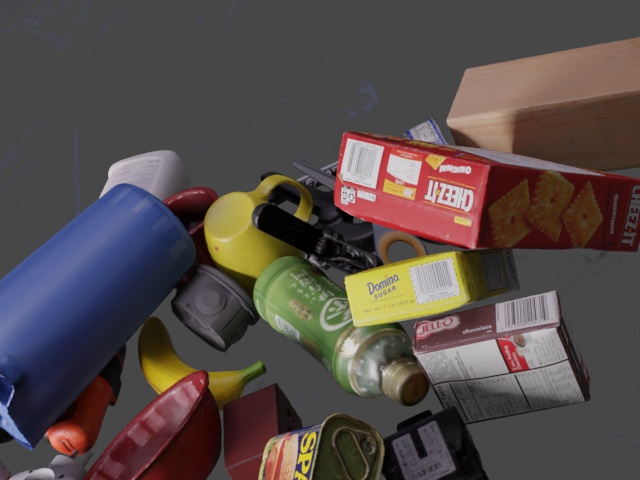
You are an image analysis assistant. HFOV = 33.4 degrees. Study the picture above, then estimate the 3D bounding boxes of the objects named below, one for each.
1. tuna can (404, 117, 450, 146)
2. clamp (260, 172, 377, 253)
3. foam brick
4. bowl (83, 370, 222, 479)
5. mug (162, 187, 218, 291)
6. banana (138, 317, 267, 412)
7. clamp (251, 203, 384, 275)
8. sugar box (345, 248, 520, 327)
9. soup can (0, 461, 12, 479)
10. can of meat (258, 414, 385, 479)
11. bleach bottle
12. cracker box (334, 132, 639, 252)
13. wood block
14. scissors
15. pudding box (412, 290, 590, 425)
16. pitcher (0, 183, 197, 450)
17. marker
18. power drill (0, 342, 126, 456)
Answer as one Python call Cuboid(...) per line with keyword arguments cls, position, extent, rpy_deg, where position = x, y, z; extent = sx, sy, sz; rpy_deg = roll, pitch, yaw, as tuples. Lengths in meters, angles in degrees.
Cuboid(cls="tuna can", position=(0.116, -0.075, 1.049), extent=(0.034, 0.086, 0.086), rpy_deg=(-27, 33, 6))
Cuboid(cls="clamp", position=(0.009, -0.012, 1.086), extent=(0.210, 0.036, 0.164), rpy_deg=(-3, 51, 28))
Cuboid(cls="foam brick", position=(-0.045, 0.167, 0.871), extent=(0.051, 0.053, 0.078), rpy_deg=(-23, 34, 9))
Cuboid(cls="bowl", position=(-0.132, 0.184, 0.880), extent=(0.162, 0.055, 0.162), rpy_deg=(-41, 11, 10))
Cuboid(cls="mug", position=(-0.133, 0.011, 1.119), extent=(0.093, 0.081, 0.117), rpy_deg=(-16, 35, 19))
Cuboid(cls="banana", position=(-0.128, 0.122, 1.009), extent=(0.069, 0.037, 0.198), rpy_deg=(-40, 34, -26))
Cuboid(cls="clamp", position=(-0.006, 0.001, 0.959), extent=(0.039, 0.120, 0.171), rpy_deg=(-58, 4, -3))
Cuboid(cls="sugar box", position=(0.096, 0.035, 0.863), extent=(0.093, 0.048, 0.176), rpy_deg=(-13, -2, 22))
Cuboid(cls="soup can", position=(-0.339, 0.209, 0.987), extent=(0.068, 0.102, 0.068), rpy_deg=(-19, 34, 14))
Cuboid(cls="can of meat", position=(-0.005, 0.185, 0.777), extent=(0.084, 0.057, 0.102), rpy_deg=(-28, 42, 52))
Cuboid(cls="bleach bottle", position=(-0.223, -0.011, 1.205), extent=(0.103, 0.068, 0.250), rpy_deg=(-14, 29, 18))
Cuboid(cls="cracker box", position=(0.143, -0.037, 0.886), extent=(0.213, 0.072, 0.164), rpy_deg=(3, 11, -41))
Cuboid(cls="wood block", position=(0.238, -0.121, 1.015), extent=(0.206, 0.090, 0.090), rpy_deg=(-6, 39, 30))
Cuboid(cls="scissors", position=(0.041, -0.020, 1.036), extent=(0.202, 0.016, 0.096), rpy_deg=(15, 68, 26))
Cuboid(cls="pudding box", position=(0.137, 0.092, 0.805), extent=(0.114, 0.090, 0.039), rpy_deg=(-13, 38, 21))
Cuboid(cls="pitcher", position=(-0.235, 0.063, 0.991), extent=(0.149, 0.145, 0.242), rpy_deg=(29, 63, 31))
Cuboid(cls="marker", position=(-0.003, -0.068, 1.187), extent=(0.121, 0.020, 0.020), rpy_deg=(-23, 33, 8))
Cuboid(cls="power drill", position=(-0.285, 0.146, 1.073), extent=(0.188, 0.057, 0.184), rpy_deg=(-16, 35, 19))
